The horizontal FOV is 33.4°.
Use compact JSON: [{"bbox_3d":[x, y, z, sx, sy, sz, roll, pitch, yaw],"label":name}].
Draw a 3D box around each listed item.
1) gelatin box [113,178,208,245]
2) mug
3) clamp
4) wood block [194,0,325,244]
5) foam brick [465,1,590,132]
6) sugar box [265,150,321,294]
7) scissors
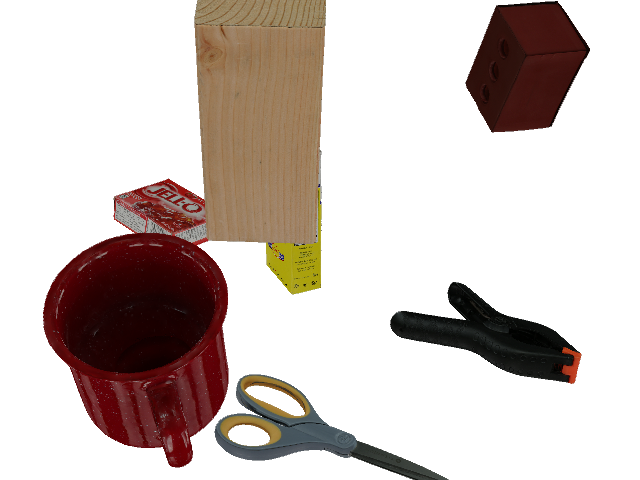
[{"bbox_3d":[-0.150,-0.025,1.059,0.089,0.030,0.073,30,35,31],"label":"gelatin box"},{"bbox_3d":[-0.087,0.065,0.558,0.093,0.117,0.081,-18,-38,-13],"label":"mug"},{"bbox_3d":[0.163,0.084,0.994,0.172,0.039,0.120,20,31,22],"label":"clamp"},{"bbox_3d":[-0.044,-0.102,0.820,0.091,0.206,0.090,2,44,0],"label":"wood block"},{"bbox_3d":[0.144,-0.122,0.751,0.051,0.053,0.078,-9,-35,-19],"label":"foam brick"},{"bbox_3d":[-0.034,-0.035,1.264,0.048,0.176,0.093,-12,26,-20],"label":"sugar box"},{"bbox_3d":[0.000,0.169,0.847,0.202,0.016,0.096,29,42,29],"label":"scissors"}]
